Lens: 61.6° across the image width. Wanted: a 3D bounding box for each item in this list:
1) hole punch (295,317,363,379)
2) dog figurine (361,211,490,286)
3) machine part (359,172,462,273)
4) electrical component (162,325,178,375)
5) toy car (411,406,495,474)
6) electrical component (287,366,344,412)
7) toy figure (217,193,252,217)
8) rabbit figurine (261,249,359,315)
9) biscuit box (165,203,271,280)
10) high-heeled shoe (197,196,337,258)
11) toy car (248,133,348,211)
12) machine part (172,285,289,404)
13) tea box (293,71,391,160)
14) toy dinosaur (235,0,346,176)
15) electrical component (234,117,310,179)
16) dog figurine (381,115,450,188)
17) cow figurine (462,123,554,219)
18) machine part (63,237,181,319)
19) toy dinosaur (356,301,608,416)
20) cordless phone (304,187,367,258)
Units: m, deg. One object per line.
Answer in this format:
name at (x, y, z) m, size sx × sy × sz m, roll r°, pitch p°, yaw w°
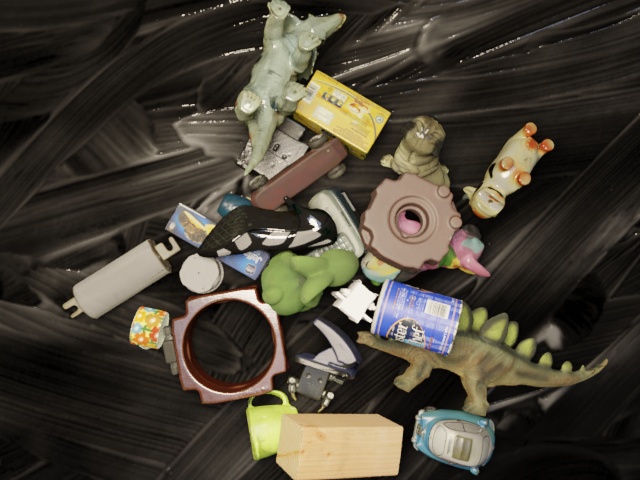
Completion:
hole punch at (0.027, 0.202, 1.007) m, size 0.116 × 0.142 × 0.092 m, roll 19°, pitch 82°, yaw 11°
dog figurine at (0.210, 0.034, 1.033) m, size 0.219 × 0.108 × 0.191 m, roll 29°, pitch 85°, yaw -2°
machine part at (0.159, -0.032, 0.951) m, size 0.179 × 0.056 × 0.179 m, roll 0°, pitch 83°, yaw -3°
electrical component at (-0.279, 0.205, 1.026) m, size 0.021 × 0.063 × 0.094 m, roll -11°, pitch 96°, yaw 1°
toy car at (0.261, 0.376, 1.014) m, size 0.162 × 0.103 × 0.109 m, roll 14°, pitch 85°, yaw -3°
electrical component at (-0.013, 0.281, 1.039) m, size 0.102 × 0.045 × 0.078 m, roll 28°, pitch 88°, yaw 0°
toy figure at (-0.122, -0.042, 1.051) m, size 0.154 × 0.058 × 0.064 m, roll 25°, pitch 92°, yaw -5°
rabbit figurine at (-0.017, 0.058, 0.966) m, size 0.170 × 0.159 × 0.121 m, roll -23°, pitch 83°, yaw 13°
biscuit box at (-0.194, 0.004, 1.042) m, size 0.203 × 0.063 × 0.059 m, roll 29°, pitch 88°, yaw 1°
high-heeled shoe at (-0.094, 0.000, 0.992) m, size 0.249 × 0.145 × 0.086 m, roll -25°, pitch 44°, yaw 24°
toy car at (-0.041, -0.120, 1.008) m, size 0.202 × 0.053 × 0.089 m, roll -37°, pitch 114°, yaw -1°
machine part at (-0.167, 0.195, 1.021) m, size 0.201 × 0.087 × 0.201 m, roll -10°, pitch 87°, yaw -4°
tea box at (0.042, -0.245, 1.061) m, size 0.170 × 0.068 × 0.098 m, roll 32°, pitch 86°, yaw 0°
toy dinosaur at (-0.085, -0.280, 0.985) m, size 0.131 × 0.192 × 0.404 m, roll 25°, pitch 76°, yaw -5°
electrical component at (-0.087, -0.175, 1.059) m, size 0.115 × 0.058 × 0.134 m, roll 30°, pitch 87°, yaw -2°
dog figurine at (0.199, -0.132, 0.999) m, size 0.121 × 0.190 × 0.172 m, roll -39°, pitch 90°, yaw -3°
cow figurine at (0.356, -0.123, 1.049) m, size 0.085 × 0.127 × 0.195 m, roll 38°, pitch 72°, yaw 0°
machine part at (-0.376, 0.074, 1.026) m, size 0.243 × 0.079 × 0.079 m, roll -32°, pitch 88°, yaw -4°
toy dinosaur at (0.301, 0.227, 1.022) m, size 0.472 × 0.105 × 0.198 m, roll 16°, pitch 86°, yaw 0°
cordless phone at (-0.003, -0.004, 1.048) m, size 0.184 × 0.089 × 0.146 m, roll -32°, pitch 88°, yaw 16°
